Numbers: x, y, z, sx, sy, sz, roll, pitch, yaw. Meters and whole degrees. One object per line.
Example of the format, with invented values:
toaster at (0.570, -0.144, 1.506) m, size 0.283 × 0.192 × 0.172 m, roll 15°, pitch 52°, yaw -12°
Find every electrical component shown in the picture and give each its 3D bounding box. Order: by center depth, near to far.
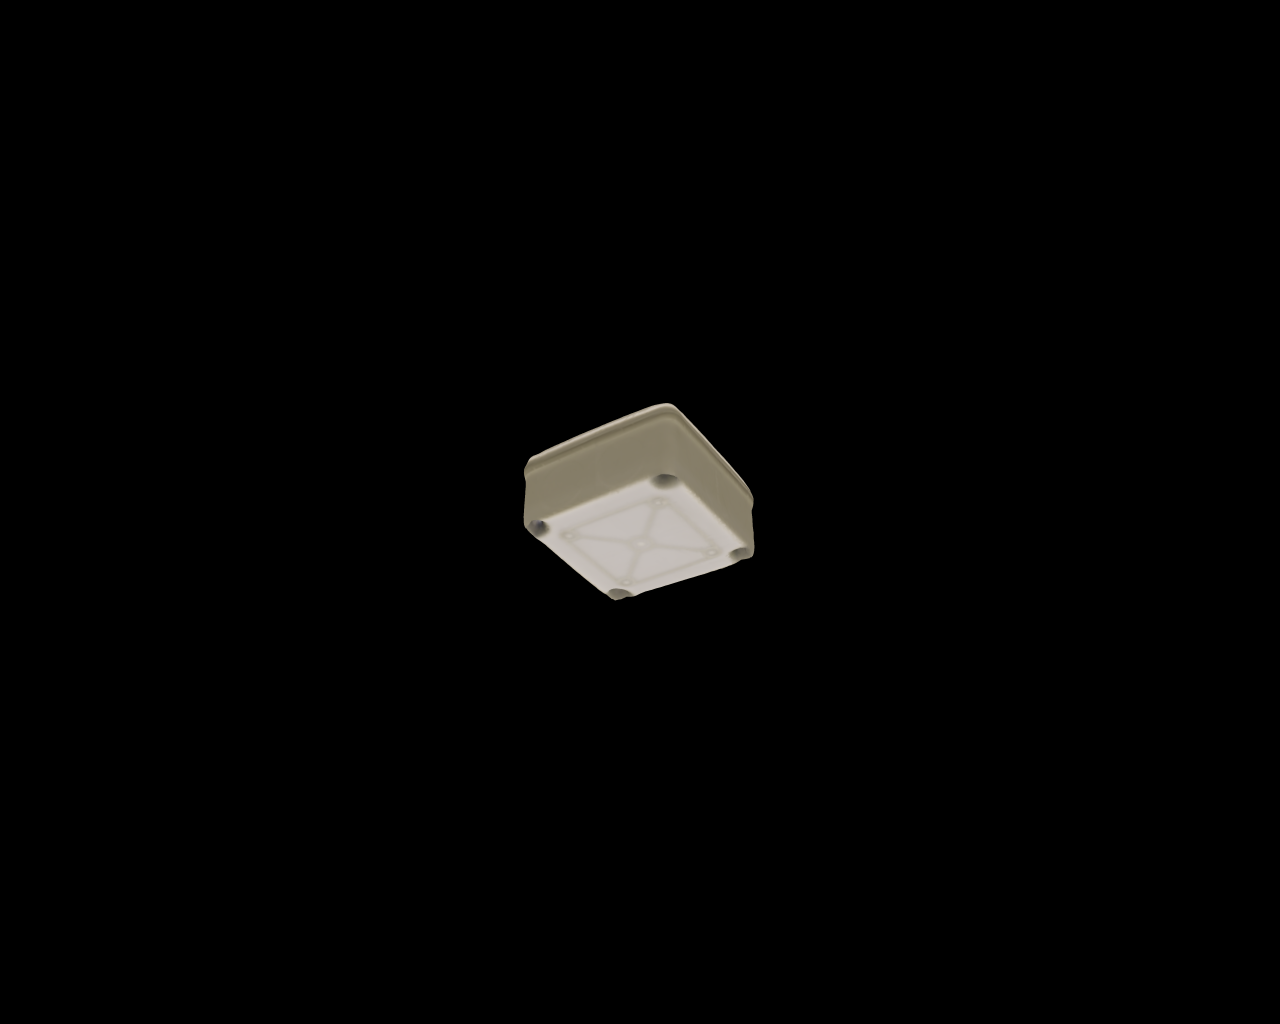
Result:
electrical component at (0.001, -0.003, 0.650) m, size 0.108 × 0.056 × 0.108 m, roll -20°, pitch -40°, yaw 25°
